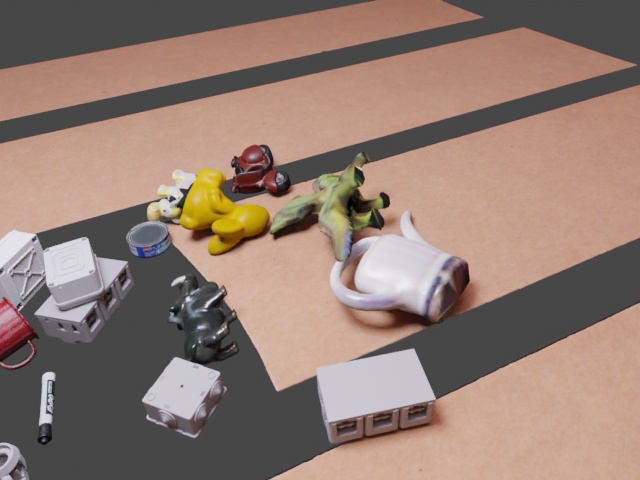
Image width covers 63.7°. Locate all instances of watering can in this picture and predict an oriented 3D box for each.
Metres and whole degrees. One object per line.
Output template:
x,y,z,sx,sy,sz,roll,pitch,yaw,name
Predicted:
0.167,0.037,0.944,0.226,0.102,0.353,20,35,28,watering can

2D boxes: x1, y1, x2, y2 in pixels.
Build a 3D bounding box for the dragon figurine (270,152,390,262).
0.003,-0.053,1.054,0.241,0.121,0.419,-20,22,29,dragon figurine
